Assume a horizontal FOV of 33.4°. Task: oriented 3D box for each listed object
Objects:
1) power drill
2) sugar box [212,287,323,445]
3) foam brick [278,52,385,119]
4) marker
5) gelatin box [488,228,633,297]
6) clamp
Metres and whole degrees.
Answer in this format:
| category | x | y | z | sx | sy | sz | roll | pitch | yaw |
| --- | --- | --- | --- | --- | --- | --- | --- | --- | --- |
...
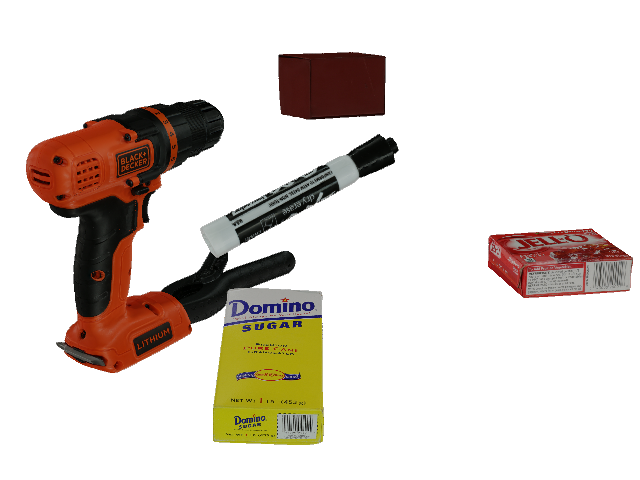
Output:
| category | x | y | z | sx | sy | sz | roll | pitch | yaw |
| --- | --- | --- | --- | --- | --- | --- | --- | --- | --- |
| power drill | -0.139 | -0.008 | 0.814 | 0.057 | 0.188 | 0.184 | 15 | 26 | 34 |
| sugar box | -0.044 | 0.107 | 0.952 | 0.093 | 0.048 | 0.176 | 2 | 34 | -3 |
| foam brick | 0.010 | -0.132 | 0.904 | 0.078 | 0.051 | 0.053 | -7 | 16 | -30 |
| marker | -0.010 | -0.027 | 0.594 | 0.121 | 0.020 | 0.020 | -29 | 7 | -12 |
| gelatin box | 0.181 | 0.016 | 0.816 | 0.089 | 0.030 | 0.073 | -3 | 18 | -10 |
| clamp | -0.109 | 0.049 | 1.153 | 0.120 | 0.039 | 0.171 | -5 | 26 | 35 |
